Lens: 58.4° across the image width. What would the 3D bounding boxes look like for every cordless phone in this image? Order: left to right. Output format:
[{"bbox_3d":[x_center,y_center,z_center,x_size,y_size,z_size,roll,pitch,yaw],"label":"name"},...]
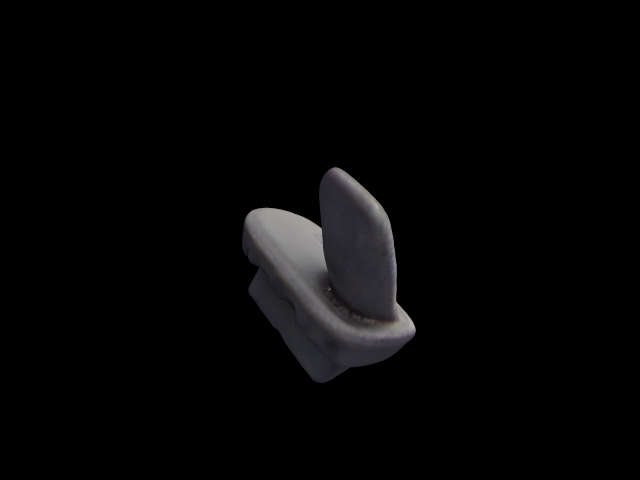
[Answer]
[{"bbox_3d":[0.004,0.001,0.400,0.094,0.185,0.147,-33,58,-23],"label":"cordless phone"}]
